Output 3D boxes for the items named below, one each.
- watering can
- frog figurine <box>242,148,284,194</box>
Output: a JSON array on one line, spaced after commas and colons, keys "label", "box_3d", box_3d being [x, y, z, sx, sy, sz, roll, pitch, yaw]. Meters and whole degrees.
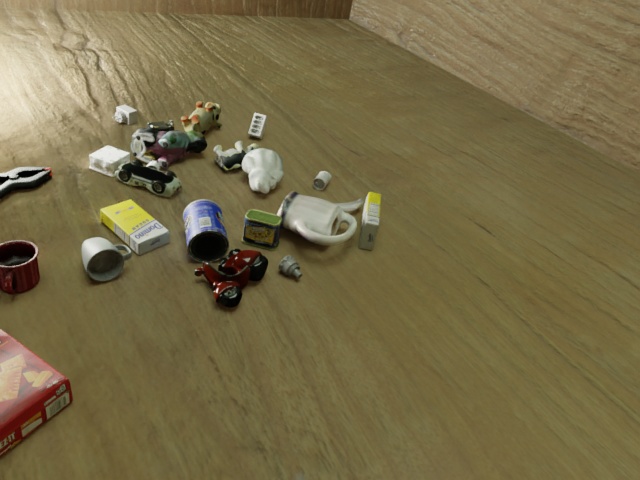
[{"label": "watering can", "box_3d": [0.005, -0.075, 1.493, 0.225, 0.102, 0.353, 18, 26, 9]}, {"label": "frog figurine", "box_3d": [-0.183, -0.219, 1.623, 0.137, 0.121, 0.162, 29, 22, -9]}]
